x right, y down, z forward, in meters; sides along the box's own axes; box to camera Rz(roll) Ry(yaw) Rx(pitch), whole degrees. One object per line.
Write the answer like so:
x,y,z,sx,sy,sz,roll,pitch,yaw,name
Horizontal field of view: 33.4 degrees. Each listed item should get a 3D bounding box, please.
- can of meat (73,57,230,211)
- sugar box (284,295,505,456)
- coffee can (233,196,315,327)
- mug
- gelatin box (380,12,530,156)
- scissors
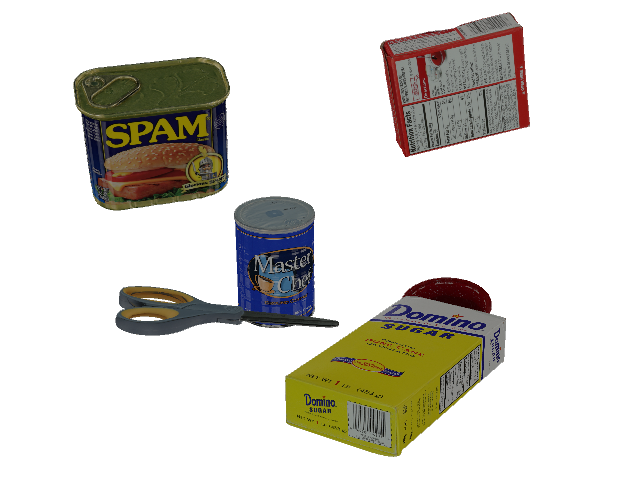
-0.113,-0.072,0.735,0.102,0.084,0.057,-8,43,-12,can of meat
0.061,0.094,0.797,0.093,0.048,0.175,12,26,31,sugar box
-0.058,0.027,1.378,0.103,0.140,0.103,0,26,0,coffee can
0.137,0.091,1.118,0.093,0.081,0.117,12,37,25,mug
0.089,-0.101,0.696,0.089,0.073,0.030,-14,34,-1,gelatin box
-0.092,0.071,0.946,0.202,0.016,0.096,10,19,14,scissors
